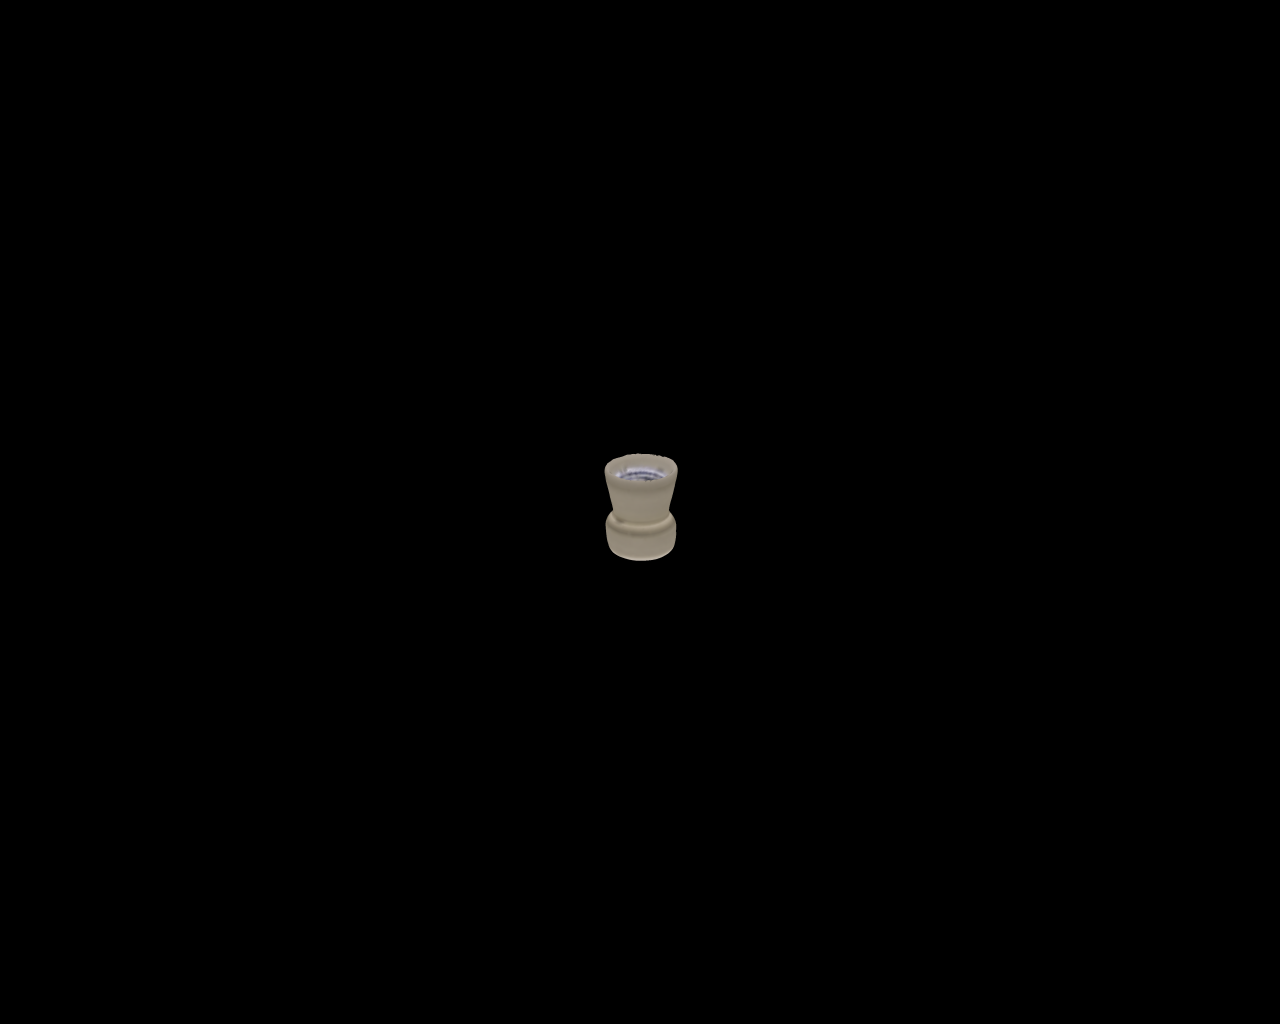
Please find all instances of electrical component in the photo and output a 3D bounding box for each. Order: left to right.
[{"bbox_3d":[0.001,-0.003,0.650,0.045,0.055,0.045,0,25,0],"label":"electrical component"}]
